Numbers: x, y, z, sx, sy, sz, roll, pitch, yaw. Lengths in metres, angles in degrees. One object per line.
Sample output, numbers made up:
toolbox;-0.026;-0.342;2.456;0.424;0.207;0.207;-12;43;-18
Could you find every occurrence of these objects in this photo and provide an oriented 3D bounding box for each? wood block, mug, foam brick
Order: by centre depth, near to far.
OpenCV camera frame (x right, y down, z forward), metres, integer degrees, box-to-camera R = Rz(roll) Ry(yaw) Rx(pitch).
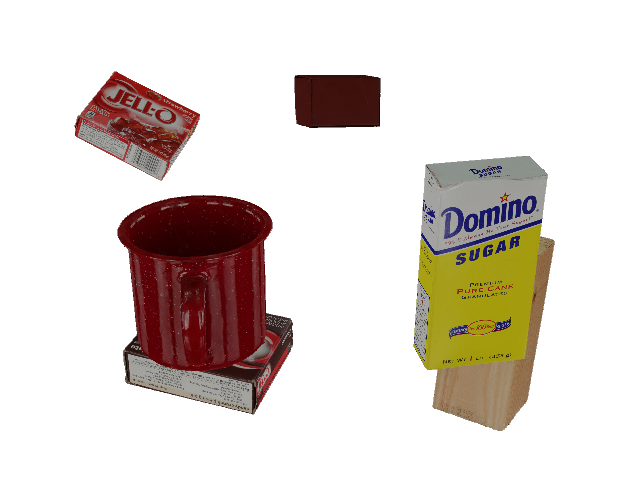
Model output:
mug;-0.074;0.032;0.649;0.093;0.081;0.117;-3;26;-5
foam brick;0.017;-0.144;1.100;0.078;0.051;0.053;-3;13;-19
wood block;0.195;0.096;1.209;0.090;0.206;0.090;16;24;25

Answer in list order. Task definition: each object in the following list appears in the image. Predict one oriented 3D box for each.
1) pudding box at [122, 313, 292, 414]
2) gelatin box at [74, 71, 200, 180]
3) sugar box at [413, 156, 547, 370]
pudding box;-0.089;0.089;0.858;0.113;0.039;0.090;9;30;14
gelatin box;-0.162;-0.103;0.947;0.089;0.073;0.030;28;-45;-2
sugar box;0.131;0.020;0.887;0.093;0.176;0.048;-6;31;-11
